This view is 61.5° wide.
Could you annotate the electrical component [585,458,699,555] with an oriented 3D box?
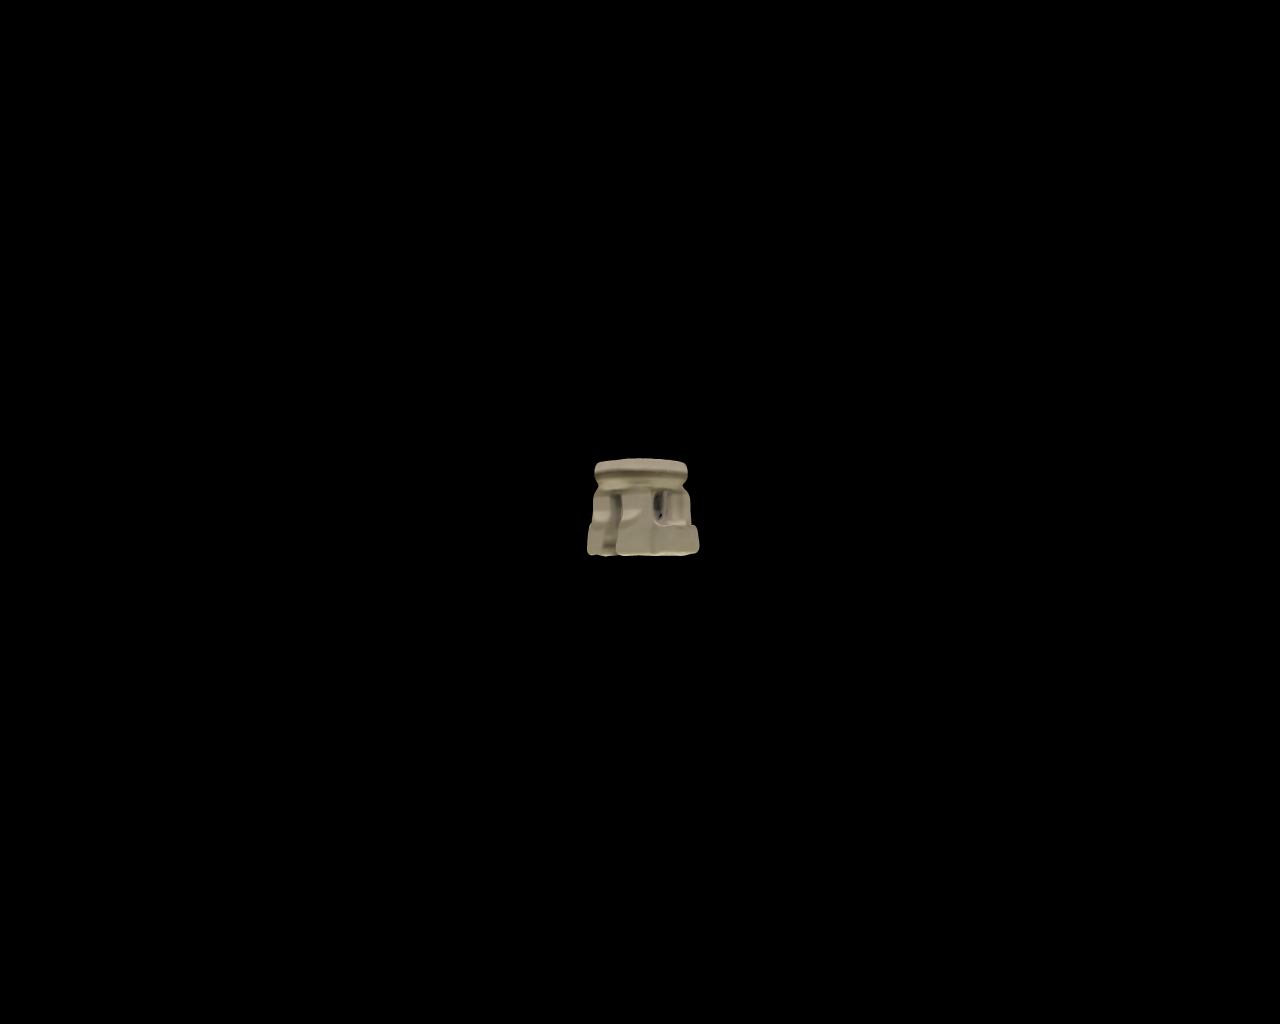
[{"bbox_3d":[0.001,-0.003,0.650,0.058,0.057,0.078,2,-3,-43],"label":"electrical component"}]
